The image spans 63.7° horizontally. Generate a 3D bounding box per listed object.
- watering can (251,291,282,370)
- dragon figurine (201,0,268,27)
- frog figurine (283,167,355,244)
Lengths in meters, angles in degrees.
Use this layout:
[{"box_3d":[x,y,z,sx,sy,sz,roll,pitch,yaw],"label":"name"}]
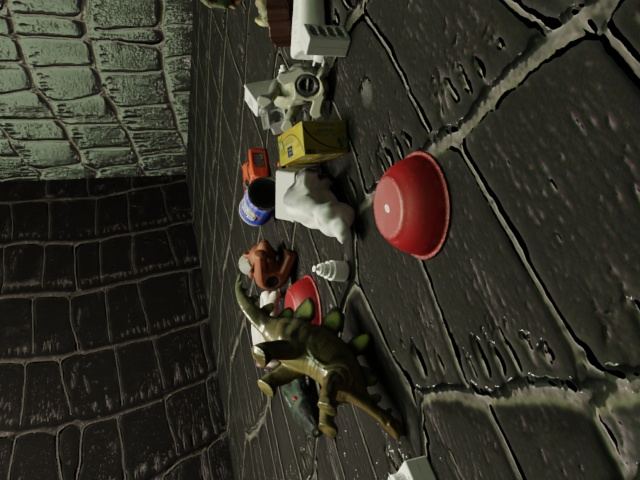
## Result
[{"box_3d":[-0.136,0.251,1.438,0.344,0.104,0.226,132,130,-74],"label":"watering can"},{"box_3d":[-0.186,-0.628,1.157,0.241,0.406,0.124,-50,53,9],"label":"dragon figurine"},{"box_3d":[0.003,-0.051,1.007,0.162,0.122,0.135,66,-173,24],"label":"frog figurine"}]
